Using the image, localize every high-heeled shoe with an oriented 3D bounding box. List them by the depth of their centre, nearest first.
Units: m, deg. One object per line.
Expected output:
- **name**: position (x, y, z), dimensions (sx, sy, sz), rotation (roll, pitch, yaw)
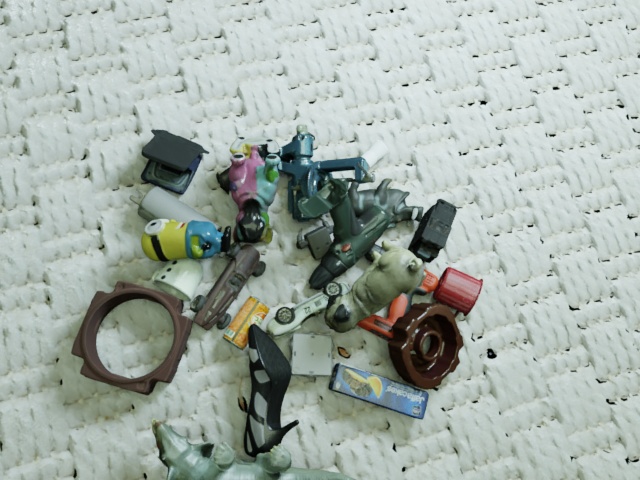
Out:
- **high-heeled shoe**: position (-0.129, 0.307, 1.089), dimensions (0.145, 0.086, 0.249), rotation (-34, 67, 24)

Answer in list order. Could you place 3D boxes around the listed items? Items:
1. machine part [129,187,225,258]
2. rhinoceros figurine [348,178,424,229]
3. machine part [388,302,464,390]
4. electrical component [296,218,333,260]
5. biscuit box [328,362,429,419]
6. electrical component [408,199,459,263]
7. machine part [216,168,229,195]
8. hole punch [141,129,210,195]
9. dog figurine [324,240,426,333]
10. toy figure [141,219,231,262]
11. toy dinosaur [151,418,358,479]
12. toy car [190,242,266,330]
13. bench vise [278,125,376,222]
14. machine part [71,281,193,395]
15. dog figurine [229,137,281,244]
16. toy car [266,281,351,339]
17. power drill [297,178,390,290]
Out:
- **machine part**: position (-0.304, -0.041, 1.168), dimensions (0.243, 0.079, 0.079), rotation (31, 72, 3)
- **rhinoceros figurine**: position (0.145, -0.081, 1.240), dimensions (0.190, 0.073, 0.112), rotation (6, 72, -5)
- **machine part**: position (0.223, 0.221, 1.134), dimensions (0.179, 0.056, 0.179), rotation (0, 90, -32)
- **electrical component**: position (-0.003, -0.002, 1.215), dimensions (0.102, 0.045, 0.078), rotation (-33, 109, -13)
- **biscuit box**: position (0.123, 0.316, 1.125), dimensions (0.203, 0.062, 0.059), rotation (18, 73, -1)
- **electrical component**: position (0.251, -0.013, 1.212), dimensions (0.058, 0.115, 0.134), rotation (26, 70, 3)
- **machine part**: position (-0.179, -0.166, 1.243), dimensions (0.139, 0.039, 0.084), rotation (-41, 91, -18)
- **hole punch**: position (-0.333, -0.175, 1.209), dimensions (0.142, 0.092, 0.116), rotation (19, 42, 1)
- **dog figurine**: position (0.106, 0.107, 1.066), dimensions (0.121, 0.172, 0.190), rotation (44, 65, 6)
- **toy figure**: position (-0.271, 0.003, 1.088), dimensions (0.180, 0.082, 0.089), rotation (5, 87, 0)
- **toy dinosaur**: position (-0.132, 0.444, 0.998), dimensions (0.405, 0.192, 0.131), rotation (16, 64, -9)
- **toy car**: position (-0.192, 0.098, 1.138), dimensions (0.089, 0.053, 0.202), rotation (44, 68, -29)
- **bench vise**: position (0.010, -0.153, 1.195), dimensions (0.241, 0.128, 0.223), rotation (-1, 78, 30)
- **machine part**: position (-0.374, 0.195, 1.084), dimensions (0.201, 0.087, 0.201), rotation (17, 73, -1)
- **dog figurine**: position (-0.145, -0.098, 1.177), dimensions (0.108, 0.219, 0.192), rotation (2, 29, -7)
- **toy car**: position (-0.022, 0.148, 1.150), dimensions (0.202, 0.073, 0.056), rotation (-26, 76, -14)
- **power drill**: position (0.034, -0.015, 1.131), dimensions (0.232, 0.207, 0.086), rotation (-39, 38, -5)
